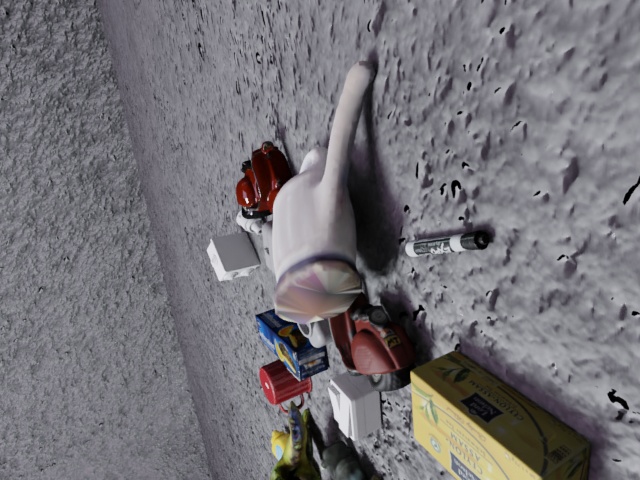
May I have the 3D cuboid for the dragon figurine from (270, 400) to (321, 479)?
[{"bbox_3d":[-0.043,0.436,1.014,0.246,0.122,0.405,-98,10,-75],"label":"dragon figurine"}]

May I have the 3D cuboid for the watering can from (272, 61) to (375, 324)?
[{"bbox_3d":[0.002,-0.033,0.648,0.340,0.104,0.229,118,153,-53],"label":"watering can"}]
